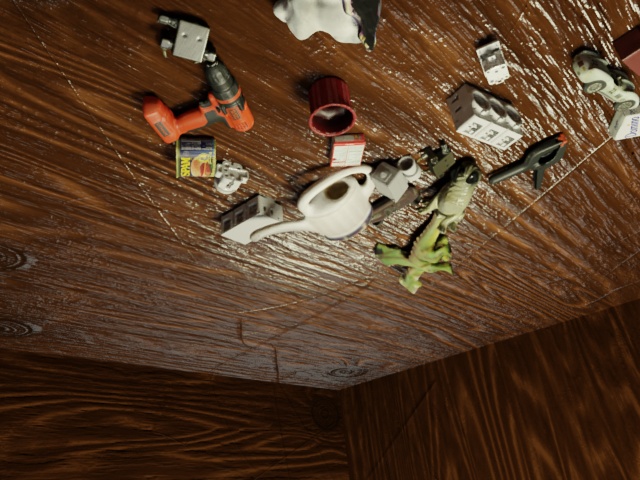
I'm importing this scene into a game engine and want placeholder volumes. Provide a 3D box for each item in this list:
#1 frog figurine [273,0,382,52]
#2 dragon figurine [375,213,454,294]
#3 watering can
[{"bbox_3d":[0.013,-0.372,0.823,0.160,0.123,0.136,18,-3,36],"label":"frog figurine"},{"bbox_3d":[0.294,0.040,1.636,0.242,0.125,0.401,-8,-43,14],"label":"dragon figurine"},{"bbox_3d":[0.004,-0.066,1.316,0.346,0.106,0.220,-33,-36,6],"label":"watering can"}]
